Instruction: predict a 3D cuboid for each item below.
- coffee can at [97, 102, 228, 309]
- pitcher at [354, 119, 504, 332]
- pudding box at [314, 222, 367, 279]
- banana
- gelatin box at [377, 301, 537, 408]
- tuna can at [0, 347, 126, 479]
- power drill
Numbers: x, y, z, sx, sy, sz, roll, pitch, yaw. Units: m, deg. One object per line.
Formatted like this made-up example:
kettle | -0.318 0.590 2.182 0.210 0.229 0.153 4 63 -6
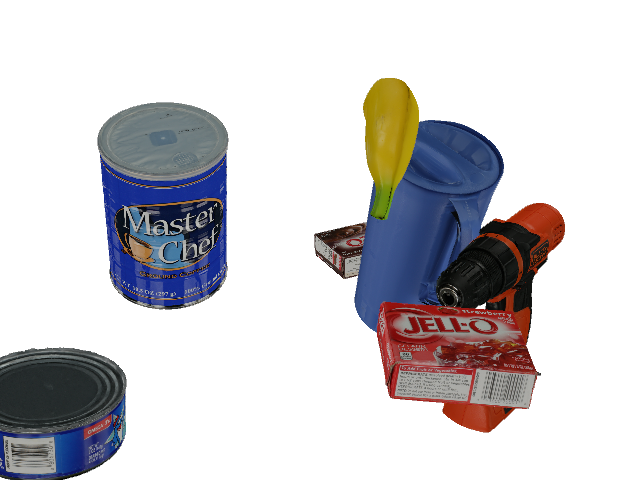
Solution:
coffee can | -0.128 -0.028 0.885 0.103 0.140 0.103 2 39 -2
pitcher | 0.112 0.002 1.180 0.145 0.243 0.149 25 42 16
pudding box | 0.060 0.011 1.497 0.113 0.039 0.090 -15 27 -22
banana | 0.048 -0.088 0.801 0.037 0.070 0.197 24 26 -7
gelatin box | 0.082 0.069 0.662 0.089 0.030 0.073 5 26 -5
tuna can | -0.147 0.092 0.571 0.086 0.034 0.086 2 22 -1
power drill | 0.153 0.074 0.948 0.057 0.188 0.184 23 34 31
